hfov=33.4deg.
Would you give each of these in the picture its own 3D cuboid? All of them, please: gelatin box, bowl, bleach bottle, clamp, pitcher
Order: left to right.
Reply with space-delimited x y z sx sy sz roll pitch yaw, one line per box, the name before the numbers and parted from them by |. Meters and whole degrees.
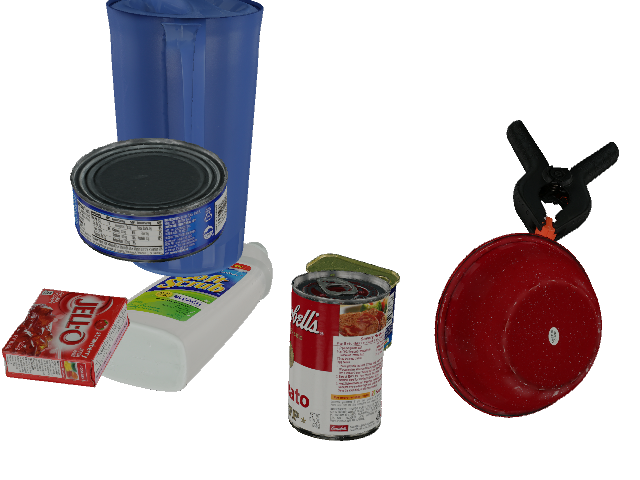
gelatin box | -0.200 0.075 0.848 0.073 0.030 0.089 6 32 8
pitcher | -0.120 -0.091 0.941 0.145 0.243 0.148 18 26 35
bleach bottle | -0.120 0.058 1.053 0.103 0.068 0.250 11 25 17
bowl | 0.180 0.076 0.898 0.161 0.162 0.055 0 5 -21
clamp | 0.235 -0.064 1.111 0.120 0.039 0.171 16 44 18

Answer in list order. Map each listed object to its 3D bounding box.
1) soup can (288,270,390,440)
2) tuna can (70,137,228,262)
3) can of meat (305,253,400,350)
soup can | 0.012 0.078 0.740 0.068 0.102 0.068 2 15 -1
tuna can | -0.094 -0.023 0.593 0.086 0.034 0.086 2 32 -2
can of meat | 0.034 0.071 1.177 0.102 0.084 0.057 16 28 27
